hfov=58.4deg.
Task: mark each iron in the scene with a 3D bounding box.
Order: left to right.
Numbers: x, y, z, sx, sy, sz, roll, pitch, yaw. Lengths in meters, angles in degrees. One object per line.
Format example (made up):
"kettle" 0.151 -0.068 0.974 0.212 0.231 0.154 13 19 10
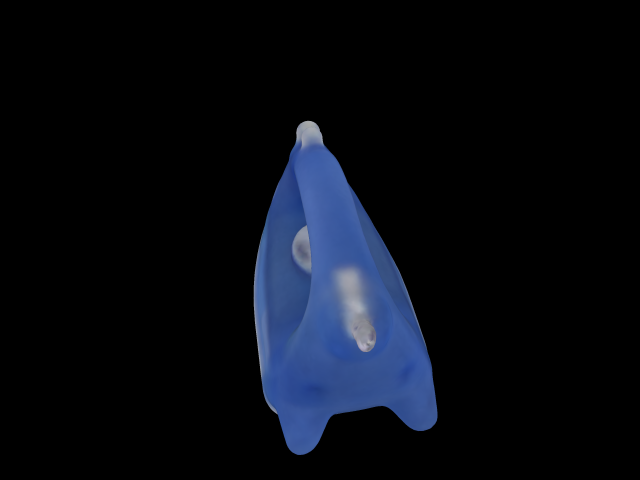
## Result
"iron" 0.004 0.001 0.400 0.118 0.141 0.258 -9 54 -7
